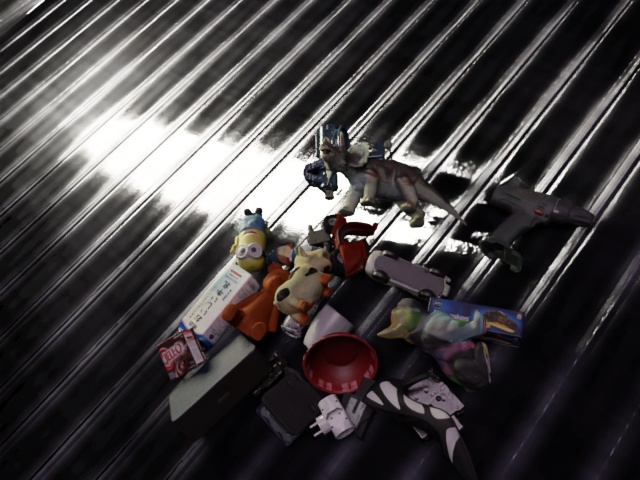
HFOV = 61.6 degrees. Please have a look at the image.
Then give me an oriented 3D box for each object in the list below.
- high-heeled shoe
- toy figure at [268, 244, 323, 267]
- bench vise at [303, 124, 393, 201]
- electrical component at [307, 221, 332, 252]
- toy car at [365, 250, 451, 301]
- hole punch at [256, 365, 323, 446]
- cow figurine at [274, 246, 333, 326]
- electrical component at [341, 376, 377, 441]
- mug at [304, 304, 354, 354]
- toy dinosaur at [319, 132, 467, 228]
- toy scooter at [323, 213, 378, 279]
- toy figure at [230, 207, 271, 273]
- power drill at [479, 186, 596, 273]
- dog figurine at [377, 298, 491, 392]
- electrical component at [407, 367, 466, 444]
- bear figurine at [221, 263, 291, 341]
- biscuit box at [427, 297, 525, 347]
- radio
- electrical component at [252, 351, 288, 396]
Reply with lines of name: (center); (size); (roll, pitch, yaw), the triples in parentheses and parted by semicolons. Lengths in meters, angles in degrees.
high-heeled shoe: (0.184, 0.364, 1.019); (0.145, 0.086, 0.249); (-27, 52, 2)
toy figure: (-0.060, 0.039, 1.361); (0.155, 0.057, 0.064); (3, 17, 17)
bench vise: (0.075, -0.218, 1.446); (0.241, 0.128, 0.223); (-6, 61, 16)
electrical component: (-0.003, -0.004, 1.390); (0.063, 0.021, 0.094); (-14, 58, 7)
toy car: (0.205, 0.084, 1.251); (0.202, 0.056, 0.073); (22, 73, 11)
hole punch: (-0.063, 0.360, 1.150); (0.142, 0.092, 0.116); (42, 49, 19)
cow figurine: (-0.036, 0.093, 1.247); (0.127, 0.085, 0.195); (22, 51, 23)
electrical component: (0.081, 0.352, 1.136); (0.075, 0.047, 0.119); (15, 65, 22)
mug: (0.007, 0.206, 1.230); (0.107, 0.080, 0.110); (-50, 37, -8)
toy dinosaur: (0.170, -0.143, 1.331); (0.405, 0.131, 0.192); (12, 67, -15)
toy scooter: (0.086, 0.007, 1.331); (0.135, 0.075, 0.184); (-8, 60, -4)
toy figure: (-0.173, 0.000, 1.400); (0.082, 0.089, 0.180); (-19, 46, 20)
power drill: (0.484, -0.028, 1.243); (0.232, 0.085, 0.207); (30, 75, 30)
dog figurine: (0.233, 0.213, 1.106); (0.219, 0.108, 0.191); (-6, 82, 23)
electrical component: (0.229, 0.346, 1.096); (0.115, 0.058, 0.134); (-37, 57, -7)
bear figurine: (-0.125, 0.141, 1.276); (0.120, 0.132, 0.196); (34, 77, 12)
biscuit box: (0.335, 0.176, 1.169); (0.203, 0.059, 0.063); (8, 62, 19)
radio: (-0.223, 0.318, 1.190); (0.229, 0.073, 0.131); (-40, 20, -12)
electrical component: (-0.118, 0.301, 1.212); (0.045, 0.078, 0.102); (43, 82, 7)
